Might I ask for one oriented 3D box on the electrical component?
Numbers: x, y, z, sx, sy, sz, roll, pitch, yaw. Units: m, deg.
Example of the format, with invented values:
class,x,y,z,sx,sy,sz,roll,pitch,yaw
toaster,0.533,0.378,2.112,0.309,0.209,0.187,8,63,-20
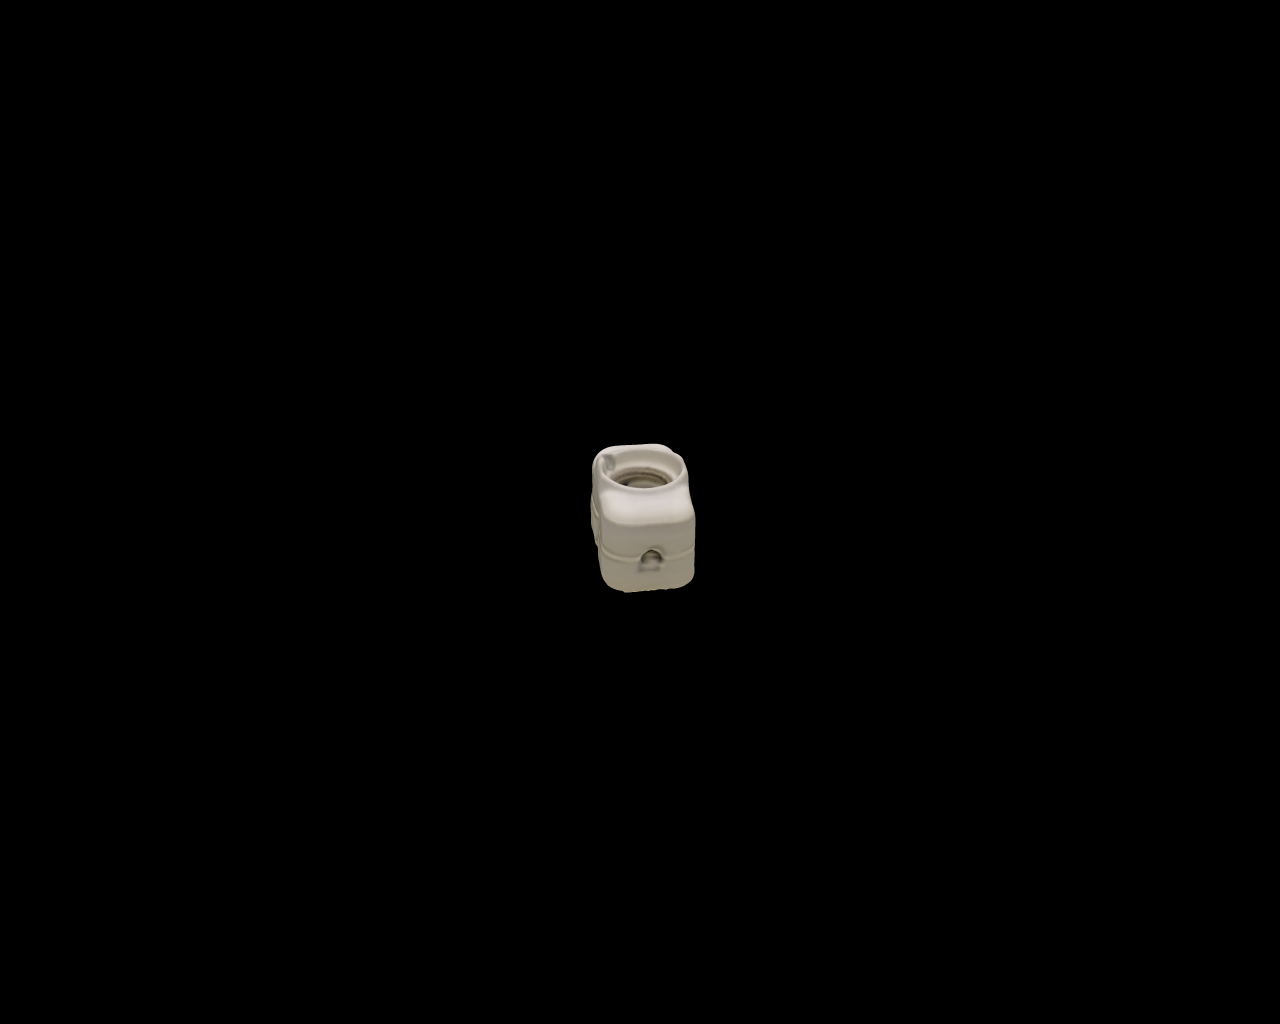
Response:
class,x,y,z,sx,sy,sz,roll,pitch,yaw
electrical component,0.001,-0.003,0.650,0.054,0.059,0.095,-4,30,-6
